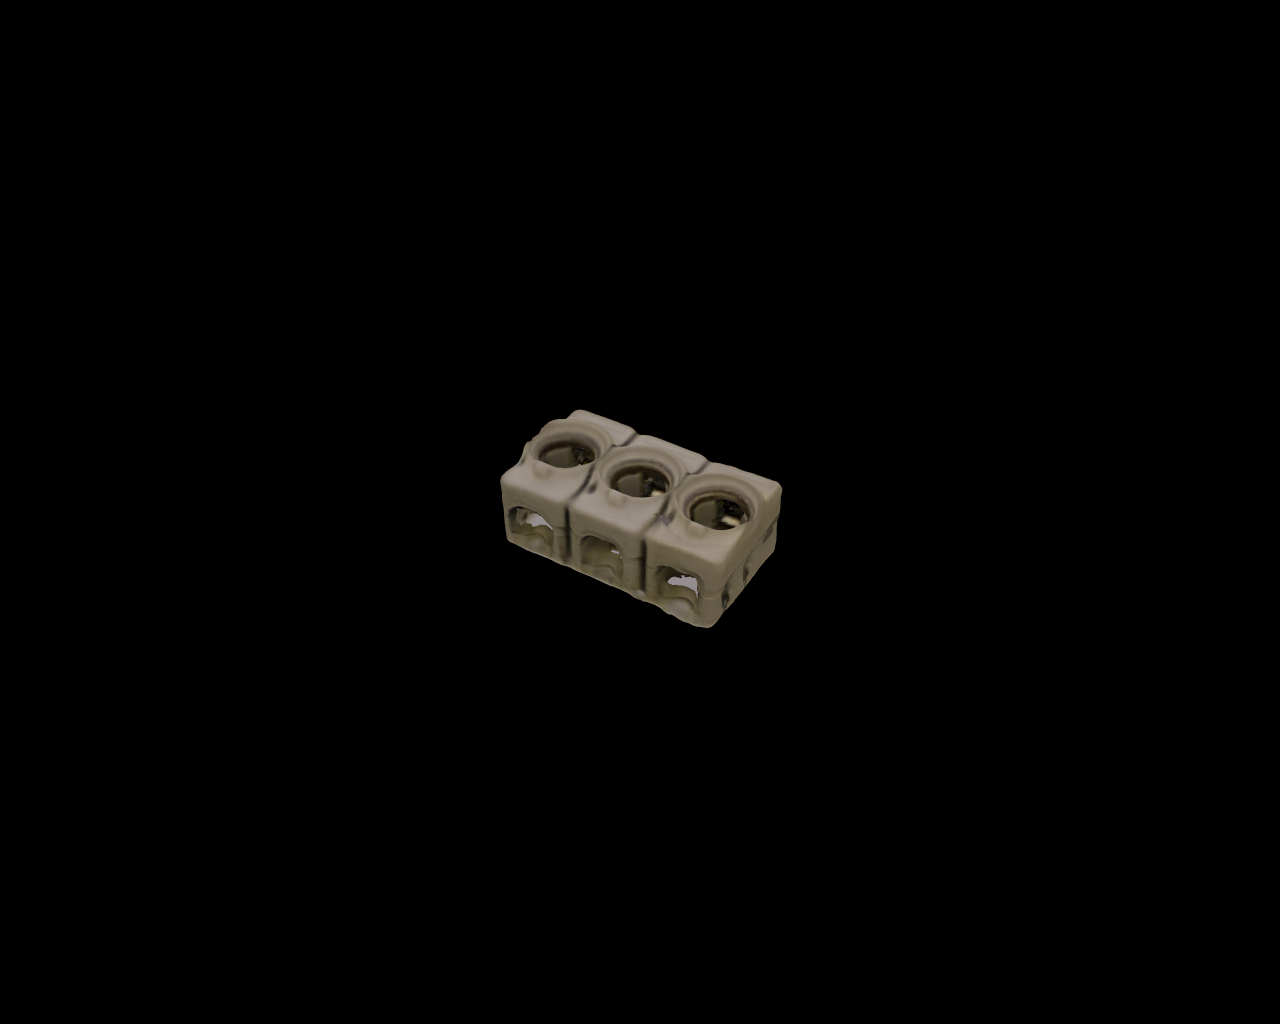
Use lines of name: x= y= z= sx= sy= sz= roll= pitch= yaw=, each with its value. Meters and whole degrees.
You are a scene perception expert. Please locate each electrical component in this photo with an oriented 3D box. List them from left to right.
electrical component: x=0.001 y=-0.003 z=0.650 sx=0.150 sy=0.061 sz=0.090 roll=22 pitch=45 yaw=23
